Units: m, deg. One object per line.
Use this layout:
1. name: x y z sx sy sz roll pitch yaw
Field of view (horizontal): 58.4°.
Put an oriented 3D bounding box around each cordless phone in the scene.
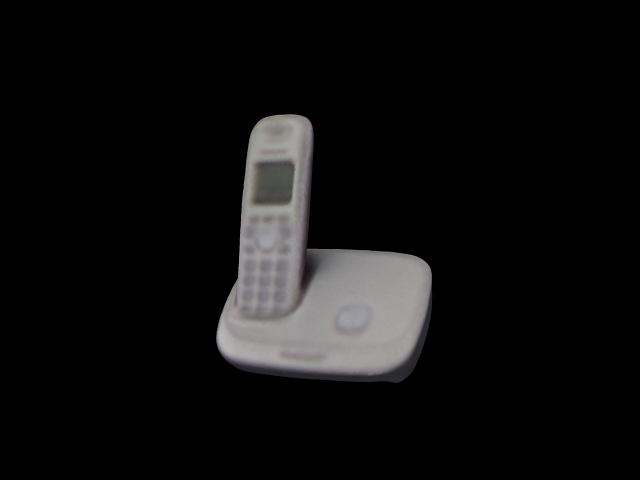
1. cordless phone: 0.004 0.001 0.400 0.147 0.185 0.094 1 2 20
